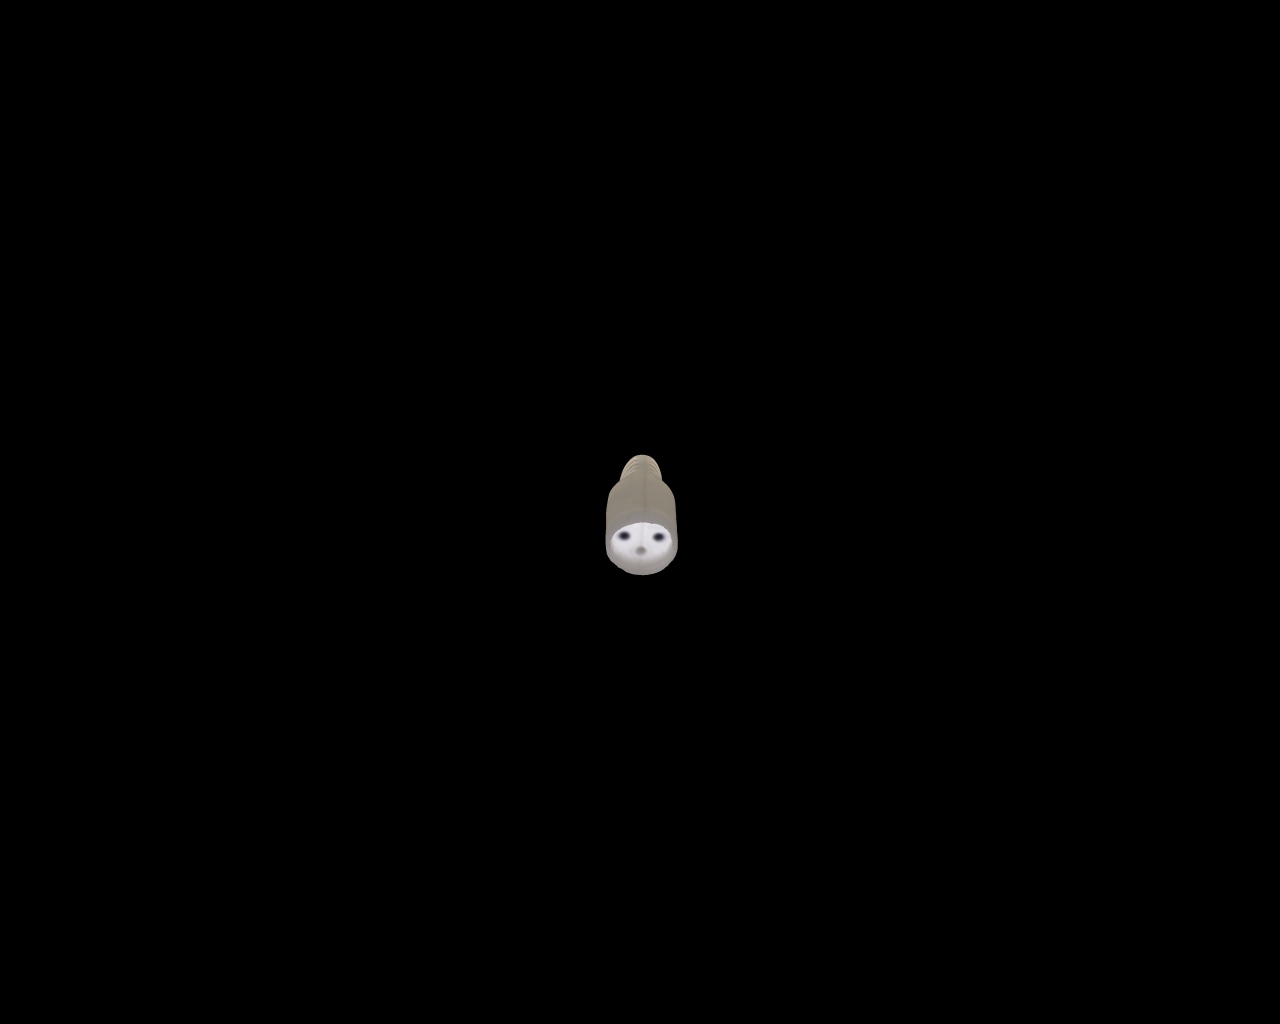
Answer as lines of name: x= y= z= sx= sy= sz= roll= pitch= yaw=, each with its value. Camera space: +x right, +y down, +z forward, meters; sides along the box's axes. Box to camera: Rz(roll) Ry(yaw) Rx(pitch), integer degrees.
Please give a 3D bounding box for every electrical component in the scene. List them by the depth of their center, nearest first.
electrical component: x=0.001 y=-0.003 z=0.650 sx=0.043 sy=0.043 sz=0.081 roll=0 pitch=38 yaw=0
